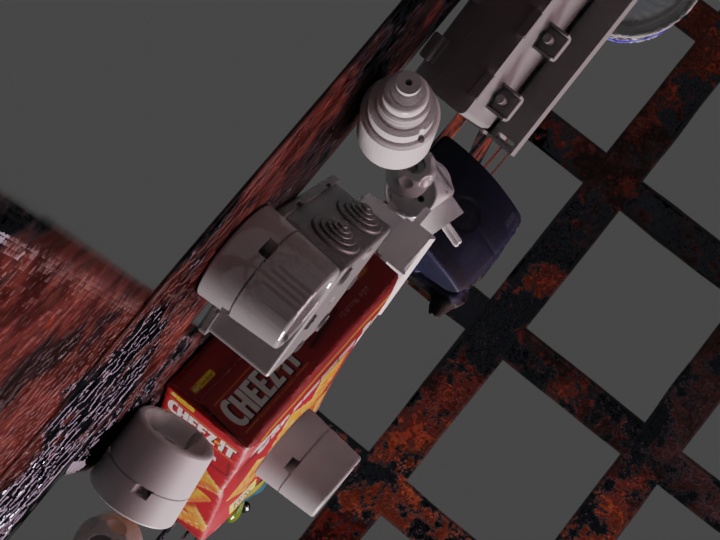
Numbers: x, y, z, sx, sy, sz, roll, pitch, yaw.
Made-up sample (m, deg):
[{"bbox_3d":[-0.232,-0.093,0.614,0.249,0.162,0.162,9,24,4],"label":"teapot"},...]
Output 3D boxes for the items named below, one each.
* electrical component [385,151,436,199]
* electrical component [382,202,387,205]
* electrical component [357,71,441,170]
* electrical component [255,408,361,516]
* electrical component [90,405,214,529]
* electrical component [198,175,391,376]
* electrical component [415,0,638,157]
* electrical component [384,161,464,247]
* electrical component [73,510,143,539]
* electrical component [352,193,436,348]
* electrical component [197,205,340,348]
[{"bbox_3d":[0.035,-0.069,0.799,0.035,0.035,0.061,-50,178,-15],"label":"electrical component"},{"bbox_3d":[0.012,-0.022,0.909,0.081,0.042,0.063,-54,179,36],"label":"electrical component"},{"bbox_3d":[0.020,-0.078,0.532,0.040,0.040,0.078,-50,175,-12],"label":"electrical component"},{"bbox_3d":[-0.033,0.126,0.699,0.055,0.047,0.055,-49,173,-9],"label":"electrical component"},{"bbox_3d":[-0.115,0.109,0.604,0.047,0.055,0.055,-55,175,7],"label":"electrical component"},{"bbox_3d":[-0.033,0.003,0.600,0.099,0.048,0.100,-53,176,25],"label":"electrical component"},{"bbox_3d":[0.090,-0.137,0.595,0.121,0.079,0.063,-52,154,12],"label":"electrical component"},{"bbox_3d":[0.059,-0.053,0.881,0.043,0.079,0.077,-35,180,15],"label":"electrical component"},{"bbox_3d":[-0.170,0.186,0.739,0.043,0.043,0.062,-51,176,-1],"label":"electrical component"},{"bbox_3d":[0.000,0.000,0.816,0.078,0.063,0.121,-48,175,-35],"label":"electrical component"},{"bbox_3d":[-0.043,0.005,0.520,0.055,0.047,0.055,-51,176,-5],"label":"electrical component"}]
